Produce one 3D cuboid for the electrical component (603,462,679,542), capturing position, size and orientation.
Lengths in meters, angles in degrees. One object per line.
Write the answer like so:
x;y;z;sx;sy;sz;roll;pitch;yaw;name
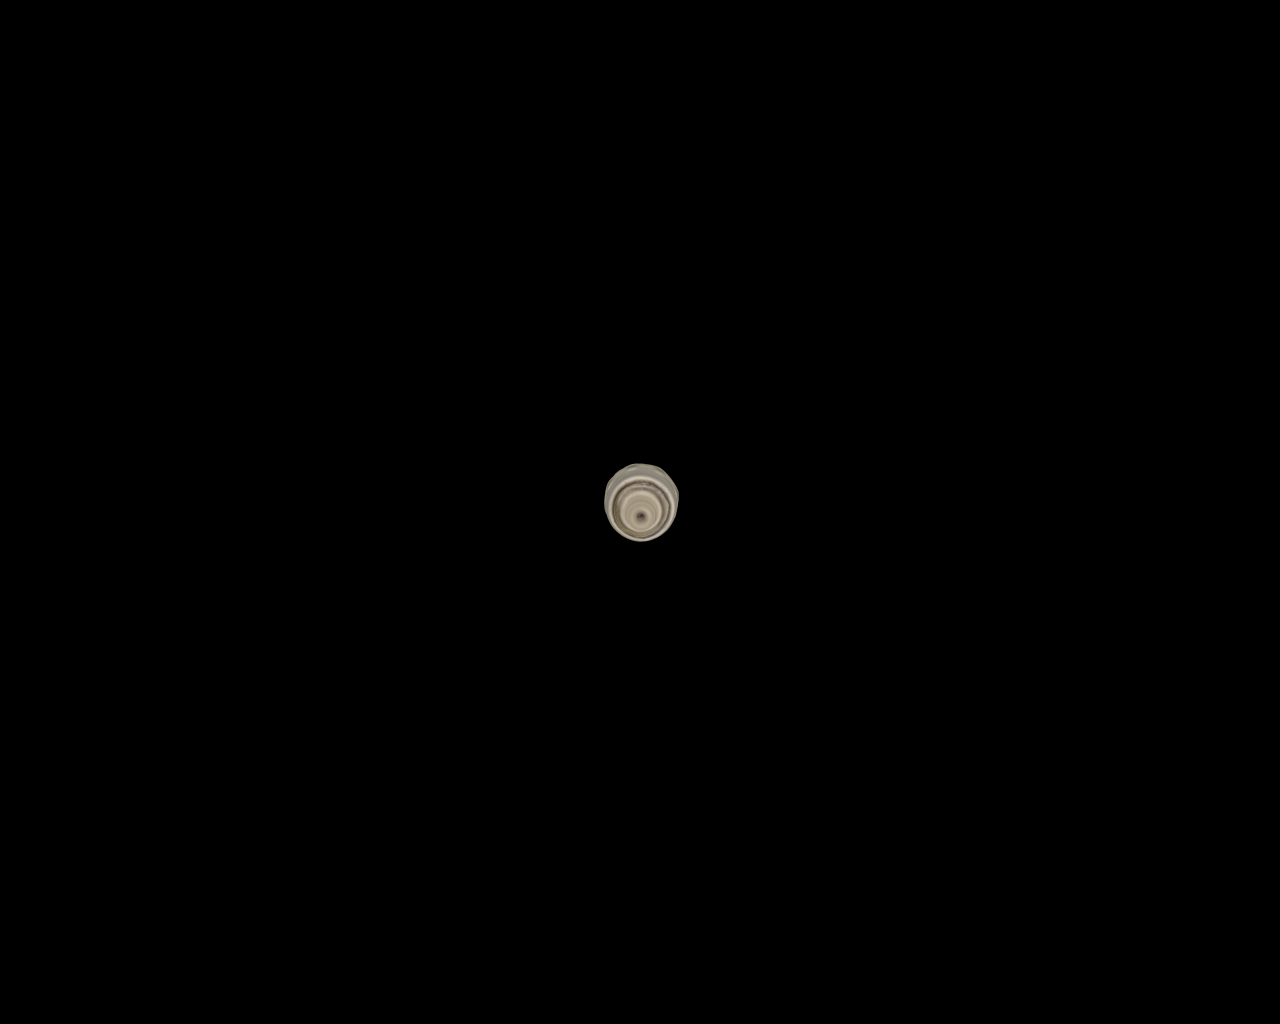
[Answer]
0.001;-0.003;0.650;0.048;0.048;0.062;0;12;0;electrical component
